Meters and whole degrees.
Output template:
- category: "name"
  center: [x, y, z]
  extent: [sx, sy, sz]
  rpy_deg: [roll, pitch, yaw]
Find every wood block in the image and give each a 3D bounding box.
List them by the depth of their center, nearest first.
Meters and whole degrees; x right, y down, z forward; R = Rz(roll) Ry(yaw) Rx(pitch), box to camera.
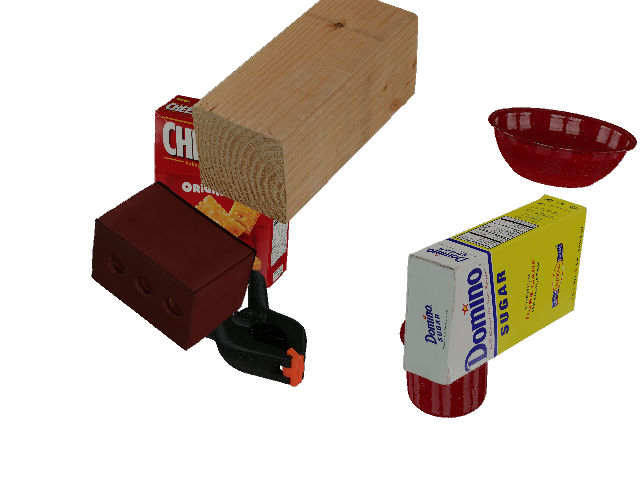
- category: "wood block"
  center: [-0.007, -0.120, 0.910]
  extent: [0.091, 0.090, 0.205]
  rpy_deg: [25, 51, 24]

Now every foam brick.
- category: "foam brick"
  center: [-0.085, 0.014, 0.615]
  extent: [0.078, 0.053, 0.051]
  rpy_deg: [34, 46, 19]

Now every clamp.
- category: "clamp"
  center: [-0.061, 0.075, 0.968]
  extent: [0.120, 0.039, 0.172]
  rpy_deg: [-28, 42, -36]

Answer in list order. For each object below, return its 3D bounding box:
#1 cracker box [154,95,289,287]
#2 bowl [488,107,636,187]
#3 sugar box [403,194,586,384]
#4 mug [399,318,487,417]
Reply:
- category: "cracker box"
  center: [-0.123, -0.059, 1.339]
  extent: [0.164, 0.214, 0.072]
  rpy_deg: [13, 29, 16]
- category: "bowl"
  center: [0.260, -0.099, 1.174]
  extent: [0.162, 0.055, 0.162]
  rpy_deg: [6, 22, -3]
- category: "sugar box"
  center: [0.133, 0.033, 0.793]
  extent: [0.048, 0.093, 0.175]
  rpy_deg: [18, 28, 37]
- category: "mug"
  center: [0.135, 0.119, 1.089]
  extent: [0.093, 0.081, 0.117]
  rpy_deg: [20, 40, 33]
